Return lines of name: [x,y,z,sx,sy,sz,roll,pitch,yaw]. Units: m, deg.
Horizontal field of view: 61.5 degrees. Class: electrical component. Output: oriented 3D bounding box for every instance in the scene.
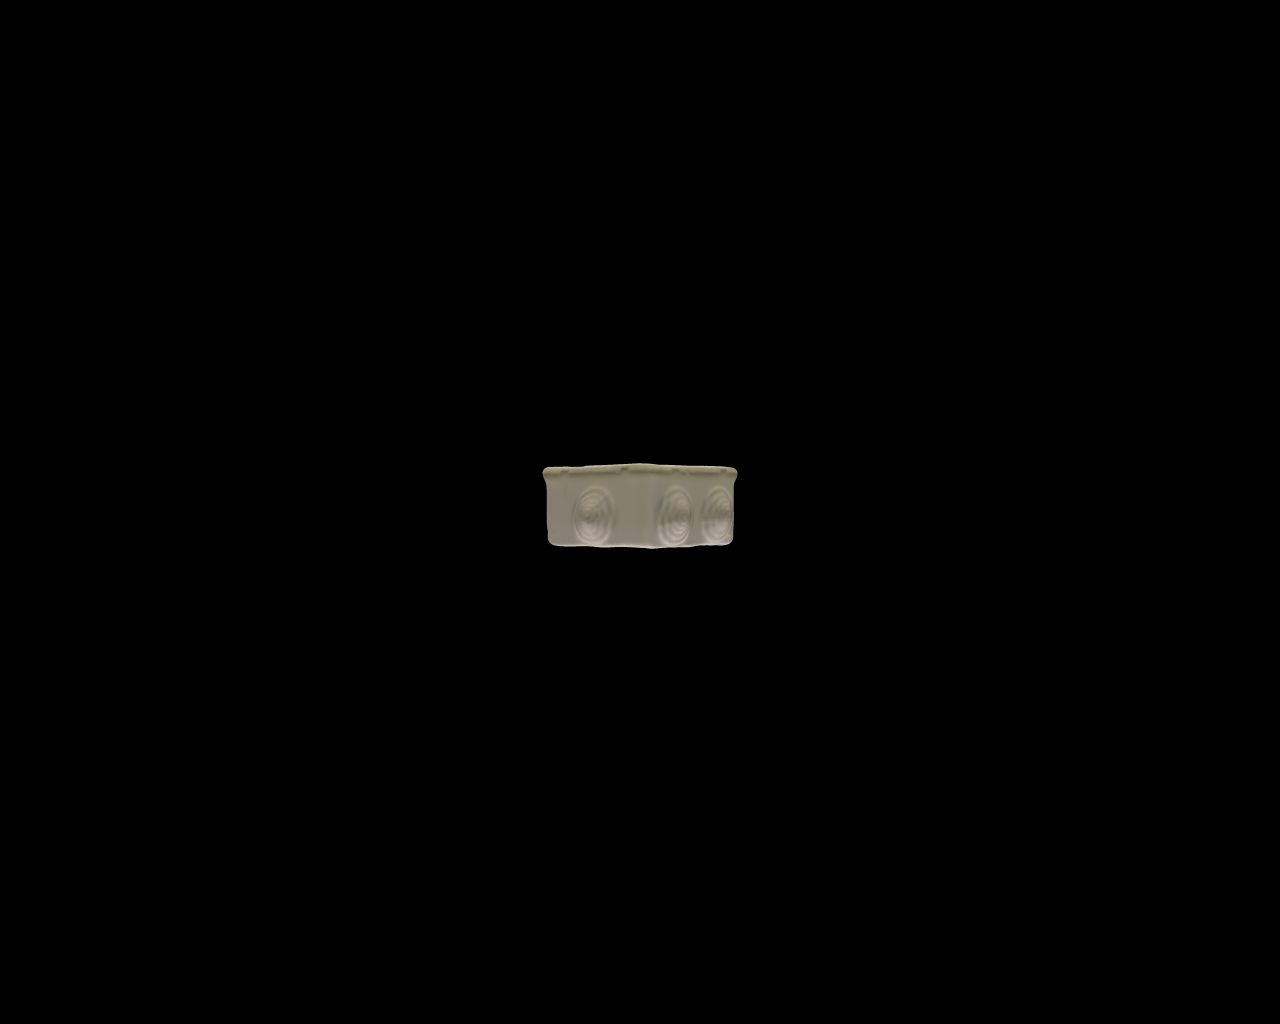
electrical component: [0.001,-0.003,0.650,0.100,0.048,0.100,0,0,39]
